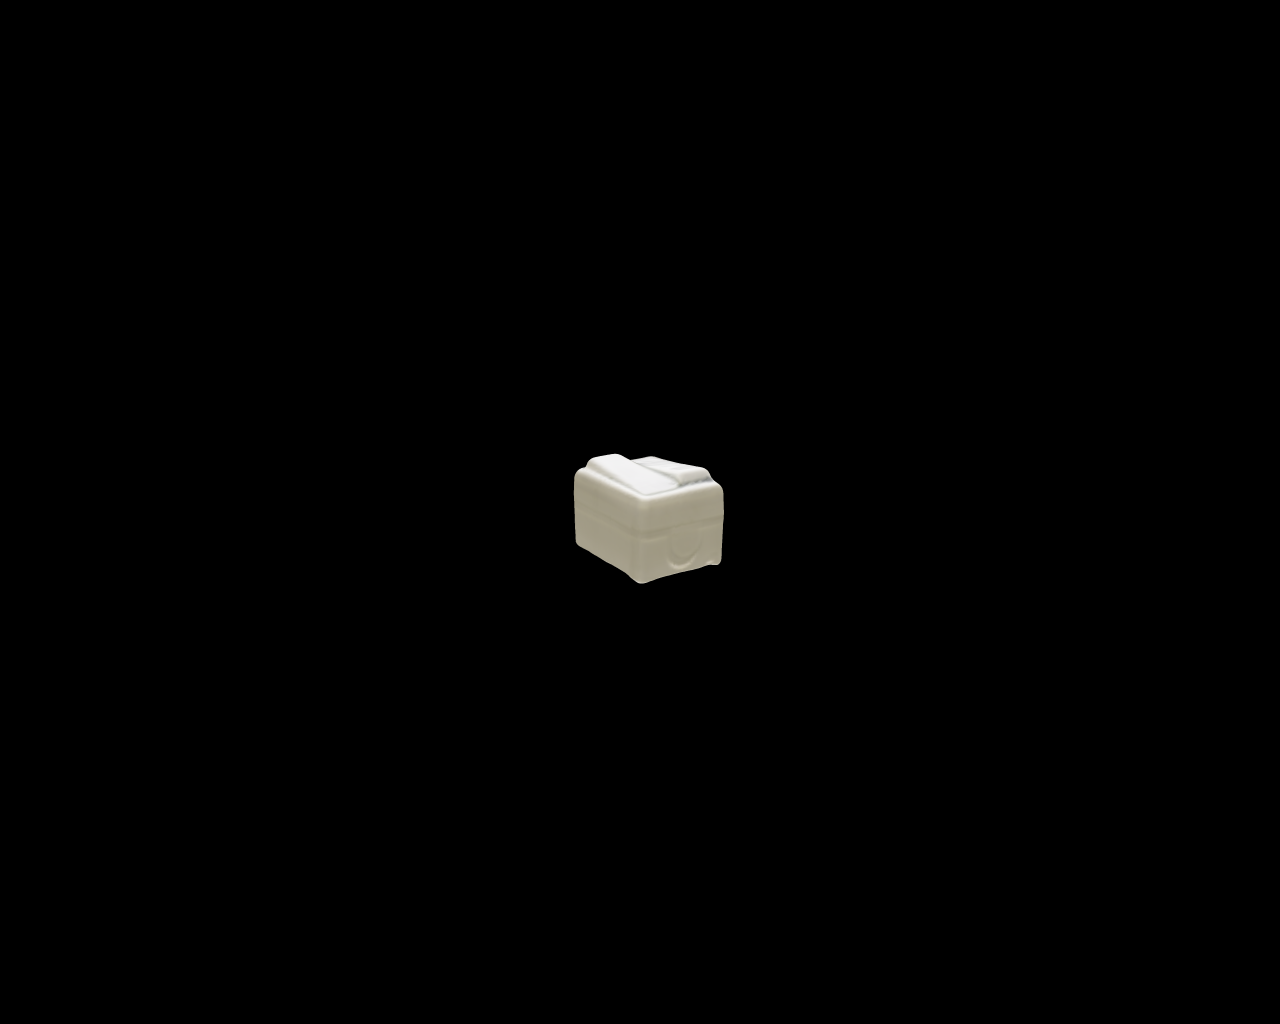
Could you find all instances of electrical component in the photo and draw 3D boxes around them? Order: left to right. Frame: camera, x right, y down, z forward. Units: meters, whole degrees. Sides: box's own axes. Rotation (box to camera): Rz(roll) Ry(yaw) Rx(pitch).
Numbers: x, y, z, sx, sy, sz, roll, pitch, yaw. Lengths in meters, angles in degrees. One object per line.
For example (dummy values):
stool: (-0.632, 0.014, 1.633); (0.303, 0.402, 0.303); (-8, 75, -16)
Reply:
electrical component: (0.001, -0.003, 0.650); (0.062, 0.061, 0.096); (-11, 21, -30)
